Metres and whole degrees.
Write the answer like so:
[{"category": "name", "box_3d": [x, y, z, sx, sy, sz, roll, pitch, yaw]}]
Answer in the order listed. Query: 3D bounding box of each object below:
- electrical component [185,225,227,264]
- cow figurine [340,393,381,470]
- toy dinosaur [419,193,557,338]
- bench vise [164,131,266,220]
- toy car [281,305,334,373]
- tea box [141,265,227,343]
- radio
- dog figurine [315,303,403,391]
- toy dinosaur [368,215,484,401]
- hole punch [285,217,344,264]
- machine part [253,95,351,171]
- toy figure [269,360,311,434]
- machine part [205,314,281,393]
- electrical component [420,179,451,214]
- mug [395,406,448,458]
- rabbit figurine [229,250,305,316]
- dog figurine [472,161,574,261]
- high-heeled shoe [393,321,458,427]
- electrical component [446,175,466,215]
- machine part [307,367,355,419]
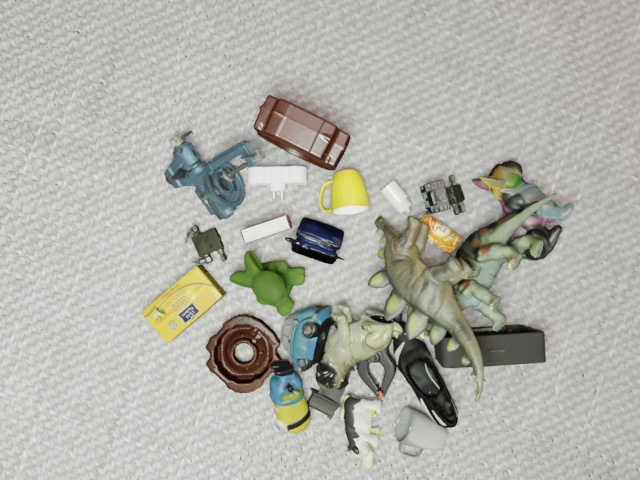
[{"category": "electrical component", "box_3d": [-0.271, 0.012, 1.263, 0.078, 0.045, 0.102, -18, 90, 1]}, {"category": "cow figurine", "box_3d": [0.091, 0.447, 1.253, 0.098, 0.068, 0.167, 6, 86, 5]}, {"category": "toy dinosaur", "box_3d": [0.357, 0.057, 1.200, 0.192, 0.131, 0.404, 29, 89, 40]}, {"category": "bench vise", "box_3d": [-0.227, -0.163, 1.206, 0.241, 0.129, 0.223, -22, 99, 32]}, {"category": "toy car", "box_3d": [-0.037, 0.218, 1.245, 0.103, 0.109, 0.161, 20, 106, 24]}, {"category": "tea box", "box_3d": [-0.315, 0.147, 1.251, 0.169, 0.068, 0.098, -42, 90, -1]}, {"category": "radio", "box_3d": [0.378, 0.239, 1.225, 0.230, 0.131, 0.073, -2, 89, 0]}, {"category": "dog figurine", "box_3d": [0.083, 0.255, 1.199, 0.173, 0.121, 0.190, 13, 102, 21]}, {"category": "toy dinosaur", "box_3d": [0.226, 0.106, 1.135, 0.198, 0.105, 0.472, -50, 47, 17]}, {"category": "hole punch", "box_3d": [-0.003, -0.004, 1.236, 0.142, 0.116, 0.092, 22, 82, -1]}, {"category": "machine part", "box_3d": [-0.039, -0.230, 1.188, 0.201, 0.201, 0.087, 26, 92, -1]}, {"category": "toy figure", "box_3d": [-0.069, 0.361, 1.224, 0.089, 0.082, 0.180, -2, 110, 5]}, {"category": "machine part", "box_3d": [-0.177, 0.262, 1.258, 0.179, 0.056, 0.179, 0, 88, 0]}, {"category": "electrical component", "box_3d": [0.266, -0.099, 1.232, 0.048, 0.119, 0.074, -16, 87, 0]}, {"category": "mug", "box_3d": [0.236, 0.455, 1.249, 0.107, 0.081, 0.109, 20, 85, -9]}, {"category": "rabbit figurine", "box_3d": [-0.112, 0.089, 1.201, 0.159, 0.170, 0.121, 33, 89, -1]}, {"category": "dog figurine", "box_3d": [0.449, -0.074, 1.243, 0.219, 0.108, 0.191, 27, 92, 4]}, {"category": "high-heeled shoe", "box_3d": [0.234, 0.303, 1.216, 0.086, 0.145, 0.248, -28, 92, -1]}, {"category": "electrical component", "box_3d": [0.316, -0.106, 1.260, 0.021, 0.063, 0.094, -17, 90, 36]}, {"category": "machine part", "box_3d": [0.029, 0.346, 1.269, 0.084, 0.039, 0.139, 31, 91, 5]}]
